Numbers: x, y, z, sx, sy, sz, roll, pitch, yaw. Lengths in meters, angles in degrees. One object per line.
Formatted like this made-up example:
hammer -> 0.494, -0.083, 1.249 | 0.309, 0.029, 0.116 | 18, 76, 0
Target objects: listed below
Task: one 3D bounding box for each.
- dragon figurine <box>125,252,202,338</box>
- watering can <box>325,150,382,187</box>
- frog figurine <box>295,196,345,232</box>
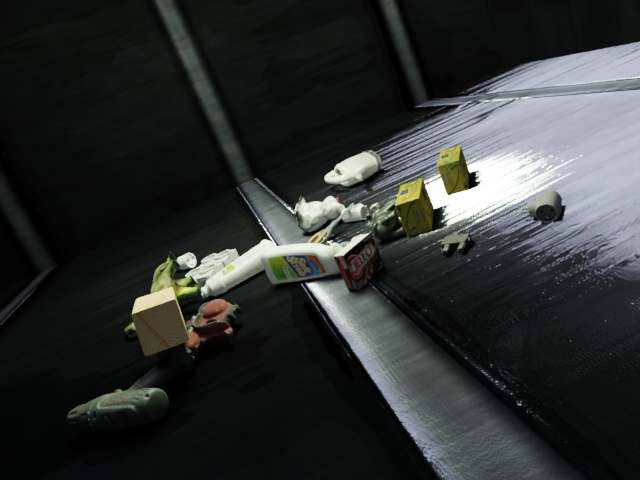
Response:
dragon figurine -> -0.466, 0.164, 1.452 | 0.121, 0.245, 0.412 | 48, -12, -20
watering can -> 0.152, -0.276, 2.046 | 0.226, 0.103, 0.348 | -28, 17, -19
frog figurine -> 0.005, -0.085, 1.680 | 0.159, 0.122, 0.138 | 4, 8, 10
